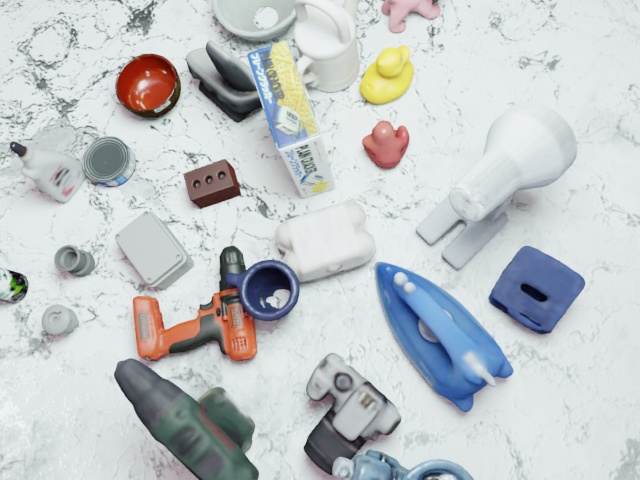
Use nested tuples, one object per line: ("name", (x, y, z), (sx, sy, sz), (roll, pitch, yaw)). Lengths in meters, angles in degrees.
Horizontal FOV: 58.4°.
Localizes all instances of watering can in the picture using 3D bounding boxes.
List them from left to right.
("watering can", (0.011, -0.337, 0.924), (0.100, 0.194, 0.173), (11, 78, 10))

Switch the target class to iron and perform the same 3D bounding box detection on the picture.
("iron", (0.161, 0.117, 0.822), (0.118, 0.141, 0.258), (-40, 75, -4))

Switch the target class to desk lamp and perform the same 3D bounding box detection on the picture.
("desk lamp", (0.247, -0.073, 0.821), (0.203, 0.214, 0.117), (-45, 75, -5))

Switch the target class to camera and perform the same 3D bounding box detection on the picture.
("camera", (0.027, 0.256, 0.825), (0.143, 0.101, 0.137), (39, 84, 14))

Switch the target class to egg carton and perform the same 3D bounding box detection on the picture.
("egg carton", (0.008, 0.003, 0.906), (0.150, 0.069, 0.107), (-19, 75, 2))

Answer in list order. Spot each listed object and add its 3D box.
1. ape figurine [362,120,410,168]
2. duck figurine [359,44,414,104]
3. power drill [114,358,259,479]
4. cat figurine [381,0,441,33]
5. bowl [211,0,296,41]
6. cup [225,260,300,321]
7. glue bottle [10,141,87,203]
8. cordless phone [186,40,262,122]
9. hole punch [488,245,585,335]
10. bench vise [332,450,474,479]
("ape figurine", (0.105, -0.162, 0.923), (0.077, 0.092, 0.076), (4, 77, 8))
("duck figurine", (0.111, -0.283, 0.955), (0.104, 0.086, 0.077), (-39, 75, -3))
("power drill", (-0.168, 0.255, 0.793), (0.229, 0.208, 0.076), (42, 84, 14))
("cat figurine", (0.167, -0.428, 0.968), (0.128, 0.118, 0.067), (-24, 74, 1))
("bowl", (-0.103, -0.419, 1.020), (0.167, 0.075, 0.167), (-2, 76, 6))
("cup", (-0.083, 0.080, 0.885), (0.117, 0.095, 0.092), (15, 78, 10))
("glue bottle", (-0.450, -0.121, 0.937), (0.037, 0.173, 0.078), (26, 81, 13))
("cordless phone", (-0.162, -0.290, 0.938), (0.147, 0.185, 0.094), (38, 83, 14))
("hole punch", (0.316, 0.076, 0.840), (0.108, 0.091, 0.101), (33, 82, 13))
("bench vise", (0.114, 0.344, 0.731), (0.207, 0.220, 0.121), (0, 76, 7))
